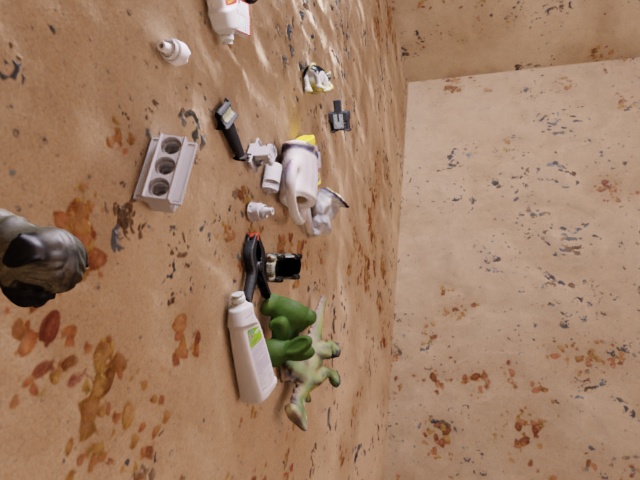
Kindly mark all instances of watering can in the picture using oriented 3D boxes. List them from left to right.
[{"bbox_3d":[-0.054,-0.145,1.453,0.104,0.227,0.343,0,-14,8],"label":"watering can"}]

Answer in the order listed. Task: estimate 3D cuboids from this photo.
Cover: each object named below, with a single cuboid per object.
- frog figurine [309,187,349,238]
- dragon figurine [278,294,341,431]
[{"bbox_3d":[0.005,-0.083,1.651,0.123,0.160,0.137,40,-3,5],"label":"frog figurine"},{"bbox_3d":[-0.044,0.321,1.452,0.121,0.419,0.239,-14,-29,22],"label":"dragon figurine"}]
